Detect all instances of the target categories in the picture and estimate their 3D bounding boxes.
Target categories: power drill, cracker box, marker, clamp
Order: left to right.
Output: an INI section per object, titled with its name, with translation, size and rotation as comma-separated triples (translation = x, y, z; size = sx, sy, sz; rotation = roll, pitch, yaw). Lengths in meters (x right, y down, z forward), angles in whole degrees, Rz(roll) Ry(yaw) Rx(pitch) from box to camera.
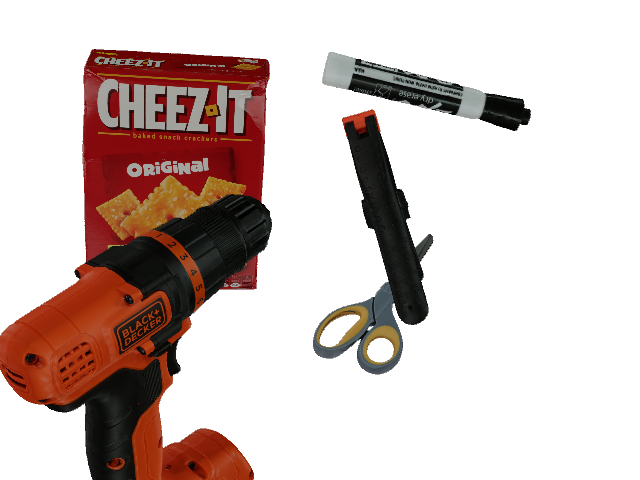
[power drill]
translation = -0.089, 0.081, 0.623
size = 0.057, 0.188, 0.184
rotation = 21, 41, 38
[cracker box]
translation = -0.134, -0.061, 0.989
size = 0.164, 0.214, 0.072
rotation = 2, 24, -6
[clamp]
translation = 0.055, -0.017, 0.860
size = 0.039, 0.171, 0.120
rotation = -20, 21, 2
[marker]
translation = 0.061, -0.084, 0.610
size = 0.121, 0.020, 0.020
rotation = 13, -1, -5

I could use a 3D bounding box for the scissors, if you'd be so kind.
[scissors]
translation = 0.079, 0.067, 1.084
size = 0.201, 0.016, 0.096
rotation = -34, 56, -29
